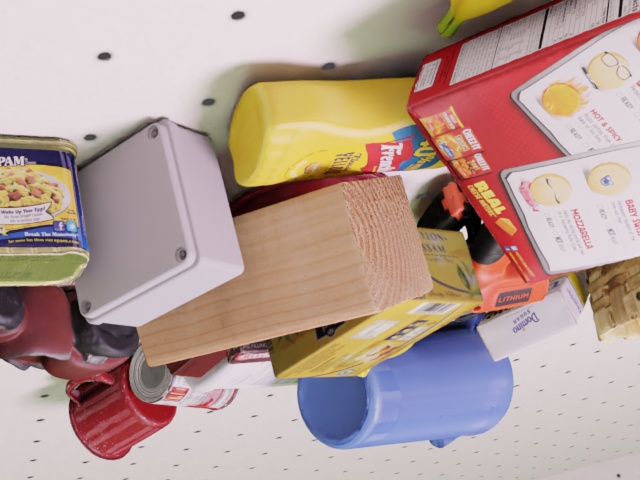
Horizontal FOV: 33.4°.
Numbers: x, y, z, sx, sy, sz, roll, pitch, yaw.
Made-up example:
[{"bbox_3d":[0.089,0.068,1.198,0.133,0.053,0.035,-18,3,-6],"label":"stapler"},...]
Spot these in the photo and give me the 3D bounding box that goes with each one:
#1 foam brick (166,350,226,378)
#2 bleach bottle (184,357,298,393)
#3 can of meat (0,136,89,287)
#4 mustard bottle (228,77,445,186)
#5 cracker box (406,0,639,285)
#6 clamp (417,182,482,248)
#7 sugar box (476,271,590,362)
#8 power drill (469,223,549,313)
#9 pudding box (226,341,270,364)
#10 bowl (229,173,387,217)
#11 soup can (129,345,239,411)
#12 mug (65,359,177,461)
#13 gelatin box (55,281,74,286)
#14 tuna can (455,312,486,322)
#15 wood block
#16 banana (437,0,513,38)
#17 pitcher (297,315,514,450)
[{"bbox_3d":[-0.111,0.087,1.006,0.078,0.051,0.053,-39,157,15],"label":"foam brick"},{"bbox_3d":[-0.032,0.121,1.141,0.103,0.068,0.250,-39,150,24],"label":"bleach bottle"},{"bbox_3d":[-0.204,-0.018,0.693,0.101,0.084,0.058,0,154,-31],"label":"can of meat"},{"bbox_3d":[0.039,-0.076,0.731,0.191,0.058,0.096,-6,160,-20],"label":"mustard bottle"},{"bbox_3d":[0.186,-0.072,0.643,0.214,0.072,0.164,-19,124,33],"label":"cracker box"},{"bbox_3d":[0.151,-0.011,0.978,0.164,0.036,0.210,-19,160,6],"label":"clamp"},{"bbox_3d":[0.224,0.065,1.095,0.093,0.048,0.176,-27,179,21],"label":"sugar box"},{"bbox_3d":[0.193,-0.026,0.887,0.184,0.057,0.188,-5,136,-32],"label":"power drill"},{"bbox_3d":[-0.037,0.063,0.973,0.113,0.090,0.039,-1,155,-31],"label":"pudding box"},{"bbox_3d":[-0.006,0.001,0.892,0.162,0.055,0.162,-12,157,-5],"label":"bowl"},{"bbox_3d":[-0.142,0.143,1.126,0.069,0.068,0.102,-28,153,30],"label":"soup can"},{"bbox_3d":[-0.216,0.172,1.141,0.082,0.093,0.117,-32,126,27],"label":"mug"},{"bbox_3d":[-0.183,0.005,0.830,0.073,0.030,0.089,-2,154,-31],"label":"gelatin box"},{"bbox_3d":[0.169,0.049,1.089,0.086,0.034,0.086,-27,-178,1],"label":"tuna can"},{"bbox_3d":[-0.036,0.024,0.784,0.206,0.090,0.090,-17,179,32],"label":"wood block"},{"bbox_3d":[0.158,-0.170,0.617,0.198,0.037,0.069,-16,175,10],"label":"banana"},{"bbox_3d":[0.093,0.146,1.139,0.145,0.149,0.242,-32,158,35],"label":"pitcher"}]
